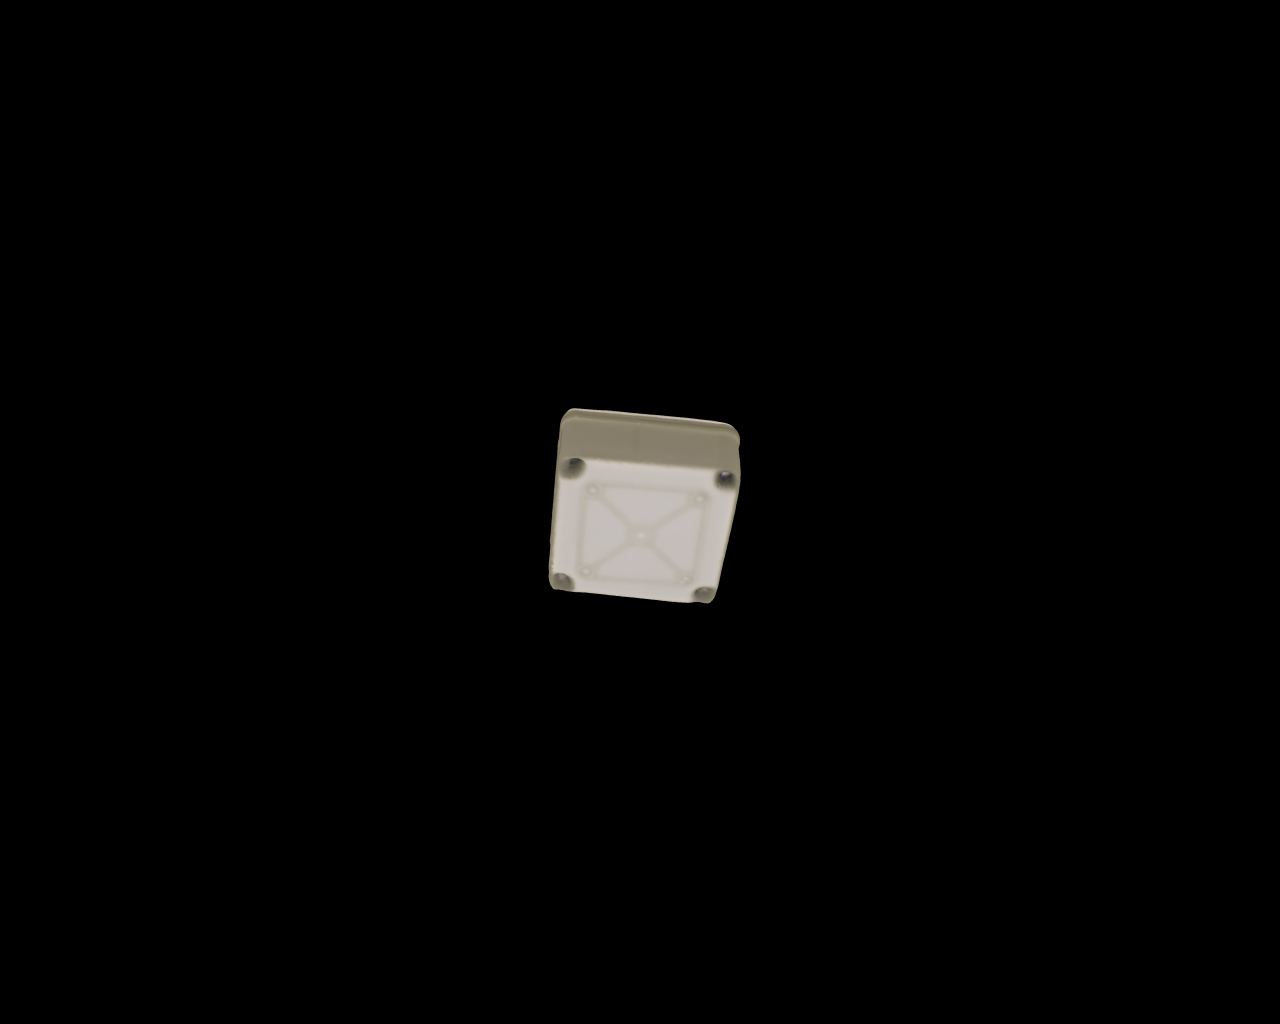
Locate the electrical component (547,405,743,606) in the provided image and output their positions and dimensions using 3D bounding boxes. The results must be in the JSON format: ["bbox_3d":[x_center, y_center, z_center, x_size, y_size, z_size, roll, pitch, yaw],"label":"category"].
[{"bbox_3d":[0.001,-0.003,0.650,0.109,0.108,0.056,5,37,-4],"label":"electrical component"}]
